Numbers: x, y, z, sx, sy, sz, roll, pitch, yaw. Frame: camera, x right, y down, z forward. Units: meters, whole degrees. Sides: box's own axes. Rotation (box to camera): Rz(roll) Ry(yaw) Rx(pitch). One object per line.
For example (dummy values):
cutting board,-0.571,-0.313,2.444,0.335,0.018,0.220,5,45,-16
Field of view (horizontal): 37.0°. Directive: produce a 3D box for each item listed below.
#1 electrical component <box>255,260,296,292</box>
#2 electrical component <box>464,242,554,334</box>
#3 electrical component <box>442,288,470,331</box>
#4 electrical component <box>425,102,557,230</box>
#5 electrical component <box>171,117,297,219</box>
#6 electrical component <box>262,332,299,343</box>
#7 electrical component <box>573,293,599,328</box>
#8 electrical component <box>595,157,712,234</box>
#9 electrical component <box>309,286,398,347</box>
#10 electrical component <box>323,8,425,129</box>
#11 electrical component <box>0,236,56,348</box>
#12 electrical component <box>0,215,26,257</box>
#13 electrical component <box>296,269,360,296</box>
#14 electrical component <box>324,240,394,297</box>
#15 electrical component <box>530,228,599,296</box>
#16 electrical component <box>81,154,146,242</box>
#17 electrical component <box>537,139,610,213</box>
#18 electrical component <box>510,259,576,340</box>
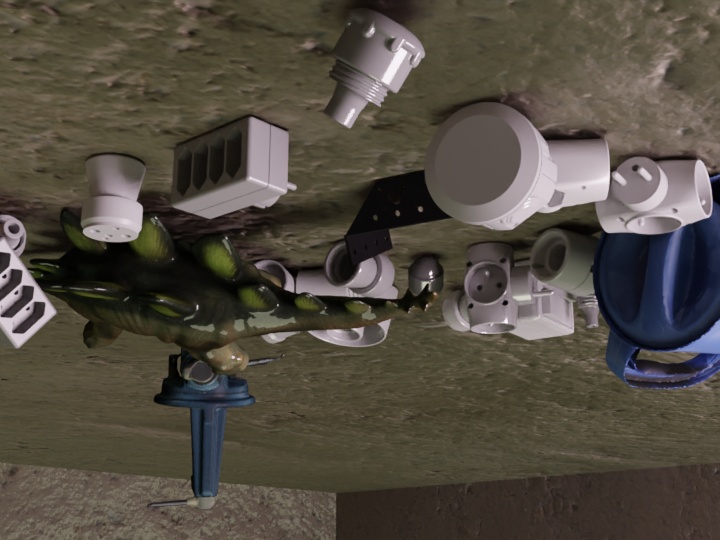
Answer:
electrical component,-0.083,0.022,1.078,0.043,0.043,0.081,-3,163,11
electrical component,0.139,0.015,0.993,0.079,0.077,0.044,-6,162,19
electrical component,0.120,0.039,1.131,0.045,0.045,0.055,11,161,-33
electrical component,0.088,-0.067,0.715,0.080,0.080,0.051,-9,167,28
electrical component,-0.080,-0.067,0.772,0.083,0.047,0.076,-14,158,40
electrical component,-0.086,0.058,1.210,0.046,0.040,0.040,-19,155,36
electrical component,0.226,0.026,1.054,0.035,0.061,0.035,0,163,0
electrical component,0.212,-0.059,0.797,0.077,0.044,0.079,-9,160,32
electrical component,-0.012,0.040,1.146,0.099,0.064,0.099,8,153,4
electrical component,0.003,-0.109,0.591,0.048,0.062,0.048,30,-173,-4
electrical component,-0.310,0.016,0.895,0.076,0.047,0.083,7,134,42
electrical component,-0.307,-0.027,0.918,0.043,0.043,0.062,12,158,-35
electrical component,-0.019,0.020,1.070,0.081,0.043,0.043,-3,163,11
electrical component,0.000,0.000,1.001,0.045,0.045,0.055,-12,160,35
electrical component,0.185,-0.008,0.956,0.047,0.055,0.055,15,158,-32
electrical component,-0.185,-0.053,0.806,0.045,0.055,0.045,0,164,0
electrical component,0.136,-0.065,0.780,0.077,0.043,0.079,-1,164,4
electrical component,0.178,0.031,1.073,0.061,0.061,0.096,-11,160,34
